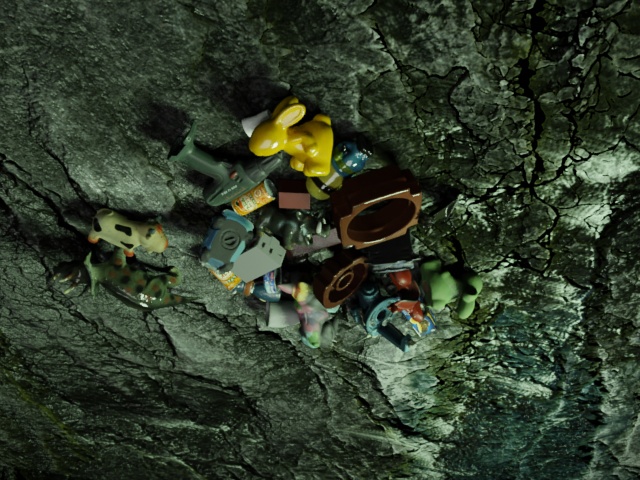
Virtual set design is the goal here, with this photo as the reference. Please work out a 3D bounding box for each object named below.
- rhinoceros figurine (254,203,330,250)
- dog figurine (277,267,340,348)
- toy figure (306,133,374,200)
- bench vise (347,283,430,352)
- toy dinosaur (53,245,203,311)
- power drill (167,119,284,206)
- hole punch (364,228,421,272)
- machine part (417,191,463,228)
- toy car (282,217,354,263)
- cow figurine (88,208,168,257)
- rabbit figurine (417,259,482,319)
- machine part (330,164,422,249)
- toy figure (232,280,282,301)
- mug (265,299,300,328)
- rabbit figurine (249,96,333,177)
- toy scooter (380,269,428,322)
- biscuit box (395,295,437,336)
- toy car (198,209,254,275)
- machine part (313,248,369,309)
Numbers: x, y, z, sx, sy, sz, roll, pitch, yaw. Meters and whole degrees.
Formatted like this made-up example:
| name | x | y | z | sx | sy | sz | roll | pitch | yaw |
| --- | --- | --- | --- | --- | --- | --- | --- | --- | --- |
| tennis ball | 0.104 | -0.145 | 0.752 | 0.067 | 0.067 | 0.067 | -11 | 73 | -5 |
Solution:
| name | x | y | z | sx | sy | sz | roll | pitch | yaw |
| --- | --- | --- | --- | --- | --- | --- | --- | --- | --- |
| rhinoceros figurine | -0.068 | -0.037 | 1.338 | 0.190 | 0.073 | 0.112 | 18 | 102 | 11 |
| dog figurine | -0.037 | 0.185 | 1.504 | 0.109 | 0.191 | 0.219 | -7 | 149 | 27 |
| toy figure | 0.040 | -0.163 | 1.217 | 0.180 | 0.089 | 0.082 | -32 | 117 | 32 |
| bench vise | 0.177 | 0.237 | 1.496 | 0.129 | 0.241 | 0.223 | -24 | 134 | -30 |
| toy dinosaur | -0.502 | 0.125 | 1.454 | 0.404 | 0.192 | 0.131 | 29 | 131 | -21 |
| power drill | -0.226 | -0.184 | 1.228 | 0.207 | 0.086 | 0.232 | 30 | 131 | -33 |
| hole punch | 0.186 | 0.038 | 1.392 | 0.142 | 0.116 | 0.092 | -5 | 142 | 8 |
| machine part | 0.287 | -0.069 | 1.282 | 0.039 | 0.139 | 0.084 | 48 | 138 | 17 |
| toy car | -0.003 | -0.004 | 1.398 | 0.202 | 0.053 | 0.089 | -19 | 115 | 21 |
| cow figurine | -0.487 | -0.023 | 1.387 | 0.195 | 0.085 | 0.127 | 23 | 130 | -12 |
| rabbit figurine | 0.368 | 0.125 | 1.455 | 0.170 | 0.159 | 0.121 | -7 | 125 | -11 |
| machine part | 0.129 | -0.076 | 1.251 | 0.201 | 0.087 | 0.200 | -19 | 150 | -4 |
| toy figure | -0.186 | 0.138 | 1.542 | 0.154 | 0.064 | 0.058 | 16 | 170 | -5 |
| mug | -0.108 | 0.228 | 1.611 | 0.107 | 0.081 | 0.109 | 2 | 130 | -12 |
| rabbit figurine | -0.062 | -0.215 | 1.134 | 0.173 | 0.122 | 0.162 | 1 | 119 | -19 |
| toy scooter | 0.209 | 0.137 | 1.421 | 0.135 | 0.184 | 0.075 | -8 | 156 | -49 |
| biscuit box | 0.276 | 0.199 | 1.573 | 0.059 | 0.063 | 0.202 | -23 | 129 | 22 |
| toy car | -0.247 | 0.006 | 1.380 | 0.109 | 0.161 | 0.103 | 28 | 173 | -18 |
| machine part | 0.056 | 0.100 | 1.433 | 0.179 | 0.056 | 0.179 | -33 | 147 | -25 |
